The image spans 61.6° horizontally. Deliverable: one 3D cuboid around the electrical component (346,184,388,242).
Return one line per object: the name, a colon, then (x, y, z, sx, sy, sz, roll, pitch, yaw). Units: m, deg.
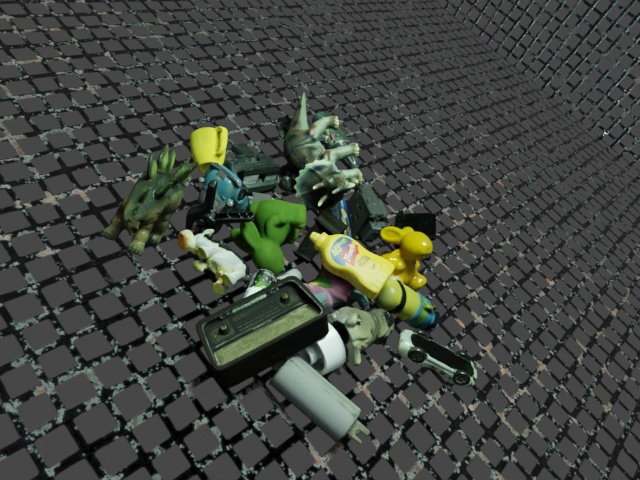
electrical component: (0.117, -0.062, 1.398, 0.058, 0.114, 0.134, 0, 49, -27)

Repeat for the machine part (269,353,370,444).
machine part: (-0.010, 0.298, 1.021, 0.243, 0.079, 0.079, 39, 43, 7)

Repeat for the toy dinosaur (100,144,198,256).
toy dinosaur: (-0.332, -0.093, 1.112, 0.105, 0.198, 0.472, 33, 9, -15)

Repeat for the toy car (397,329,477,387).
toy car: (0.268, 0.269, 1.224, 0.202, 0.056, 0.073, 28, 37, -6)

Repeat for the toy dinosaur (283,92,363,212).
toy dinosaur: (-0.021, -0.220, 1.367, 0.192, 0.131, 0.405, -22, 55, -20)

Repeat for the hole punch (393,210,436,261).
hole punch: (0.257, -0.010, 1.465, 0.116, 0.092, 0.142, 2, 46, 10)

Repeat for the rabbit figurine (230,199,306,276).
rabbit figurine: (-0.114, -0.006, 1.216, 0.159, 0.121, 0.170, 20, 58, -22)

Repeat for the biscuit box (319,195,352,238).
biscuit box: (0.036, -0.063, 1.378, 0.059, 0.063, 0.203, 54, 22, -46)

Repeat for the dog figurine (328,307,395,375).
dog figurine: (0.098, 0.176, 1.134, 0.190, 0.172, 0.121, -25, 77, -35)

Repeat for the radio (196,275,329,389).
radio: (-0.109, 0.167, 1.016, 0.230, 0.073, 0.131, -25, 47, -19)

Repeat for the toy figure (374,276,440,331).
toy figure: (0.204, 0.152, 1.252, 0.180, 0.082, 0.089, 38, 8, -20)

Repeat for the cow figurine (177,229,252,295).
cow figurine: (-0.224, 0.032, 1.151, 0.167, 0.068, 0.098, 45, 39, 10)

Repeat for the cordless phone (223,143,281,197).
cordless phone: (-0.200, -0.198, 1.384, 0.146, 0.088, 0.184, -14, 48, -37)

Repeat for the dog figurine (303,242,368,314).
dog figurine: (0.011, 0.094, 1.203, 0.219, 0.108, 0.192, -4, 54, -29)

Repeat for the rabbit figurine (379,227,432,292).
rabbit figurine: (0.217, 0.037, 1.323, 0.122, 0.173, 0.162, 2, 55, -24)

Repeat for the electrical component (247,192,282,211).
electrical component: (-0.137, -0.086, 1.326, 0.102, 0.045, 0.078, 12, 47, -20)

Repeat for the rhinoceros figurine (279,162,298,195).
rhinoceros figurine: (-0.044, -0.183, 1.455, 0.112, 0.073, 0.190, 50, 45, 10)

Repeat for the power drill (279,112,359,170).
power drill: (-0.005, -0.294, 1.569, 0.207, 0.086, 0.232, -3, 51, -27)

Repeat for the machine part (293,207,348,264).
machine part: (-0.003, -0.004, 1.273, 0.084, 0.139, 0.039, 43, -2, -4)

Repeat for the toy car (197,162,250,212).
toy car: (-0.228, -0.096, 1.227, 0.109, 0.161, 0.103, 41, 72, 15)
